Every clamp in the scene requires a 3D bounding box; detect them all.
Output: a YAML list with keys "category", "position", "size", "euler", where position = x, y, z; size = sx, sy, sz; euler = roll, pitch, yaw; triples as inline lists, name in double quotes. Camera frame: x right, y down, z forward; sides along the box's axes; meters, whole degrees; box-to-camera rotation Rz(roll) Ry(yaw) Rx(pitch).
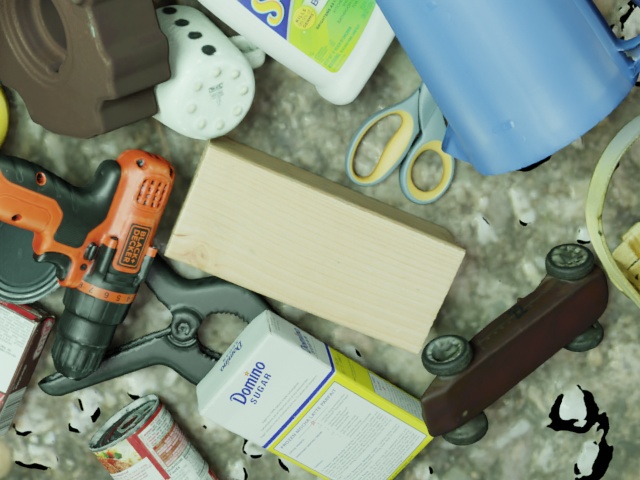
- category: "clamp"
  position: [-0.112, 0.057, 0.857]
  size: [0.210, 0.036, 0.164]
  euler: [8, 100, -6]

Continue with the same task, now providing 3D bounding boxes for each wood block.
- category: "wood block"
  position: [-0.006, 0.001, 0.825]
  size: [0.206, 0.090, 0.091]
  euler: [22, 100, -9]

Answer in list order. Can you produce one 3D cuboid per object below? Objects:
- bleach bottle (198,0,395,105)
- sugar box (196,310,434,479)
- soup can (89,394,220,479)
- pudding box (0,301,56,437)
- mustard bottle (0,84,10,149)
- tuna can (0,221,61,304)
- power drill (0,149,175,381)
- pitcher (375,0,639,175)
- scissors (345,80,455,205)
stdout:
- category: "bleach bottle"
  position: [-0.061, -0.199, 0.755]
  size: [0.250, 0.068, 0.102]
  euler: [28, 99, -26]
- category: "sugar box"
  position: [-0.002, 0.135, 0.856]
  size: [0.176, 0.048, 0.093]
  euler: [35, 107, -22]
- category: "soup can"
  position: [-0.130, 0.186, 0.868]
  size: [0.068, 0.068, 0.102]
  euler: [-33, 104, 3]
- category: "pudding box"
  position: [-0.272, 0.090, 0.840]
  size: [0.090, 0.039, 0.113]
  euler: [27, 99, 8]
- category: "mustard bottle"
  position: [-0.284, -0.080, 0.800]
  size: [0.096, 0.058, 0.192]
  euler: [5, 102, -17]
- category: "tuna can"
  position: [-0.229, 0.003, 0.807]
  size: [0.085, 0.034, 0.086]
  euler: [-16, 114, -40]
- category: "power drill"
  position: [-0.208, 0.007, 0.758]
  size: [0.187, 0.057, 0.184]
  euler: [15, 100, -41]
- category: "pitcher"
  position: [0.108, -0.179, 0.717]
  size: [0.149, 0.145, 0.242]
  euler: [-39, 107, -10]
- category: "scissors"
  position: [0.103, -0.112, 0.846]
  size: [0.096, 0.016, 0.202]
  euler: [41, 97, -13]
